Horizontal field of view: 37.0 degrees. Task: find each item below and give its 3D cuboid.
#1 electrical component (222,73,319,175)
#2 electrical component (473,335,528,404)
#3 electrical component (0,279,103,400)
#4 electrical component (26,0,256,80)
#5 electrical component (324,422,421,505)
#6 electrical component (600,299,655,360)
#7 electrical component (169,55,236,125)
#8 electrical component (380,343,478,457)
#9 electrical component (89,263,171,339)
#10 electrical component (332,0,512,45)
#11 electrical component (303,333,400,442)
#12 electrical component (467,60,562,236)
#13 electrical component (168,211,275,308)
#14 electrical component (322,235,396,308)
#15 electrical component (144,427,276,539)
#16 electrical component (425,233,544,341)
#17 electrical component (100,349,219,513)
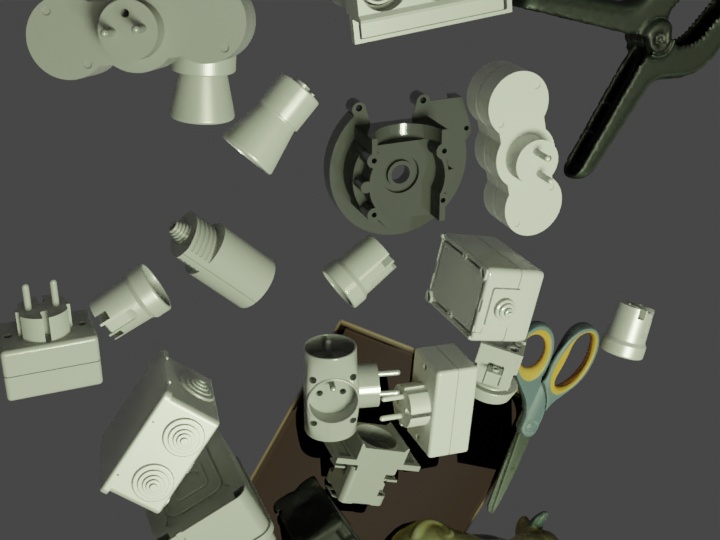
[{"bbox_3d":[-0.061,-0.106,0.762,0.044,0.044,0.065,39,89,-33],"label":"electrical component"},{"bbox_3d":[0.116,0.081,0.919,0.048,0.066,0.055,18,118,6],"label":"electrical component"},{"bbox_3d":[-0.221,0.043,0.756,0.066,0.047,0.076,-10,117,-20],"label":"electrical component"},{"bbox_3d":[-0.137,-0.147,0.659,0.138,0.073,0.052,-6,104,5],"label":"electrical component"},{"bbox_3d":[0.004,0.165,0.915,0.081,0.042,0.063,12,109,-27],"label":"electrical component"},{"bbox_3d":[0.242,0.053,0.971,0.040,0.040,0.046,9,104,-27],"label":"electrical component"},{"bbox_3d":[-0.106,-0.130,0.727,0.045,0.045,0.055,-5,115,-22],"label":"electrical component"},{"bbox_3d":[0.052,0.112,0.909,0.076,0.047,0.083,-6,115,-22],"label":"electrical component"},{"bbox_3d":[-0.166,0.023,0.777,0.046,0.040,0.040,-33,122,0],"label":"electrical component"},{"bbox_3d":[0.043,-0.210,0.745,0.121,0.063,0.078,-15,118,-17],"label":"electrical component"},{"bbox_3d":[-0.006,0.094,0.871,0.079,0.044,0.077,-4,115,-8],"label":"electrical component"},{"bbox_3d":[0.128,-0.088,0.833,0.052,0.073,0.138,-22,120,-14],"label":"electrical component"},{"bbox_3d":[-0.106,-0.011,0.784,0.081,0.043,0.043,37,95,-33],"label":"electrical component"},{"bbox_3d":[0.000,0.000,0.839,0.046,0.040,0.040,-41,123,-8],"label":"electrical component"},{"bbox_3d":[-0.120,0.180,0.826,0.078,0.113,0.057,-31,119,-8],"label":"electrical component"},{"bbox_3d":[0.104,0.016,0.858,0.061,0.096,0.061,3,111,-26],"label":"electrical component"},{"bbox_3d":[-0.148,0.119,0.794,0.048,0.099,0.099,32,98,-19],"label":"electrical component"}]
